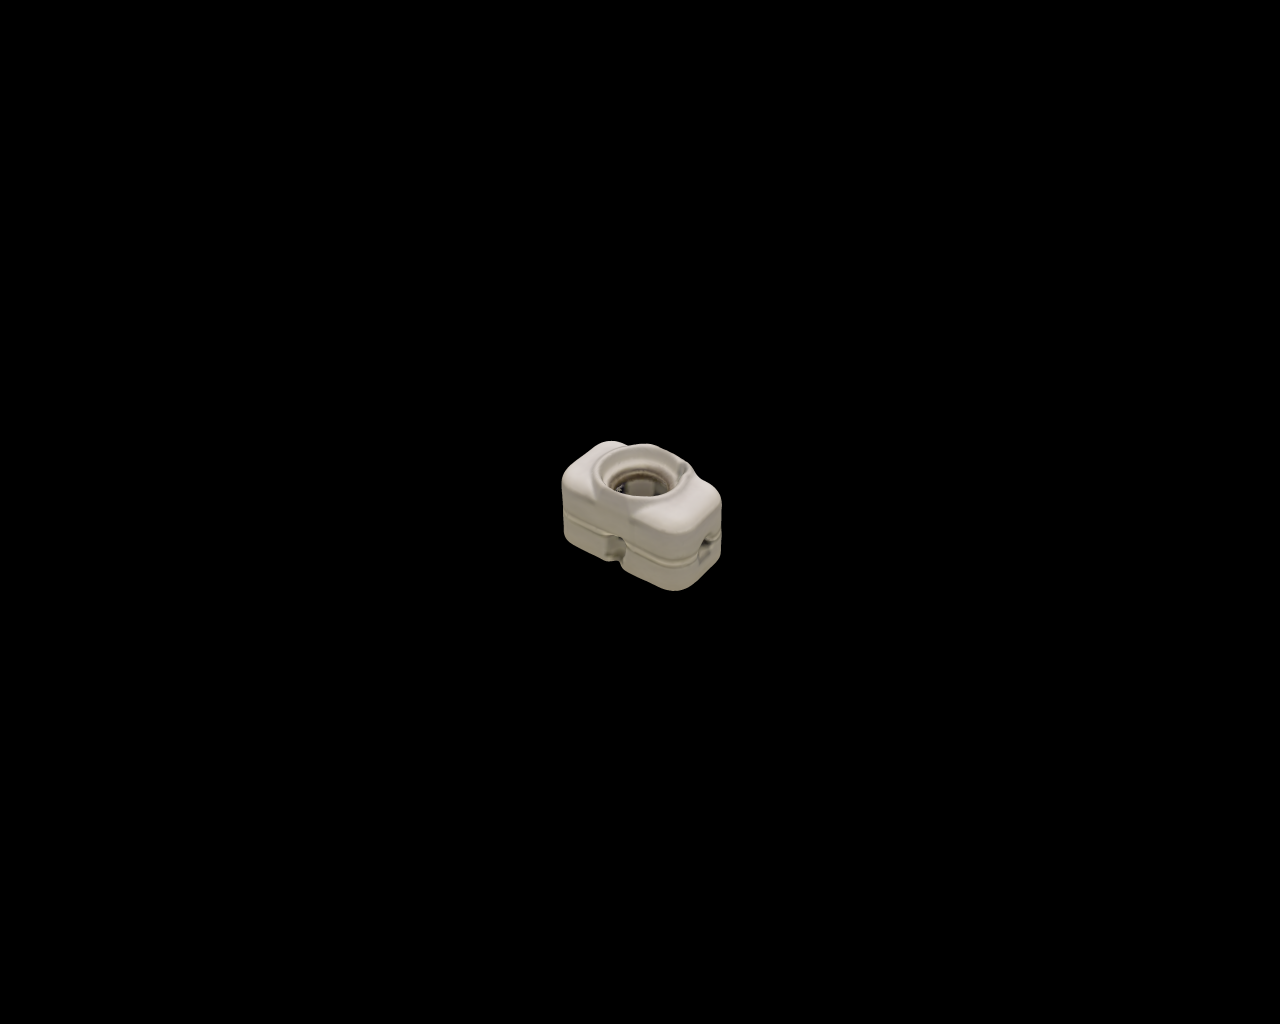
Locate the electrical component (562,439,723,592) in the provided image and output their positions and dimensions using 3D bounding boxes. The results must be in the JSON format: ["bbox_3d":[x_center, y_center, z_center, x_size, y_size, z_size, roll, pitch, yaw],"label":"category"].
[{"bbox_3d":[0.001,-0.003,0.650,0.095,0.059,0.054,26,46,28],"label":"electrical component"}]
